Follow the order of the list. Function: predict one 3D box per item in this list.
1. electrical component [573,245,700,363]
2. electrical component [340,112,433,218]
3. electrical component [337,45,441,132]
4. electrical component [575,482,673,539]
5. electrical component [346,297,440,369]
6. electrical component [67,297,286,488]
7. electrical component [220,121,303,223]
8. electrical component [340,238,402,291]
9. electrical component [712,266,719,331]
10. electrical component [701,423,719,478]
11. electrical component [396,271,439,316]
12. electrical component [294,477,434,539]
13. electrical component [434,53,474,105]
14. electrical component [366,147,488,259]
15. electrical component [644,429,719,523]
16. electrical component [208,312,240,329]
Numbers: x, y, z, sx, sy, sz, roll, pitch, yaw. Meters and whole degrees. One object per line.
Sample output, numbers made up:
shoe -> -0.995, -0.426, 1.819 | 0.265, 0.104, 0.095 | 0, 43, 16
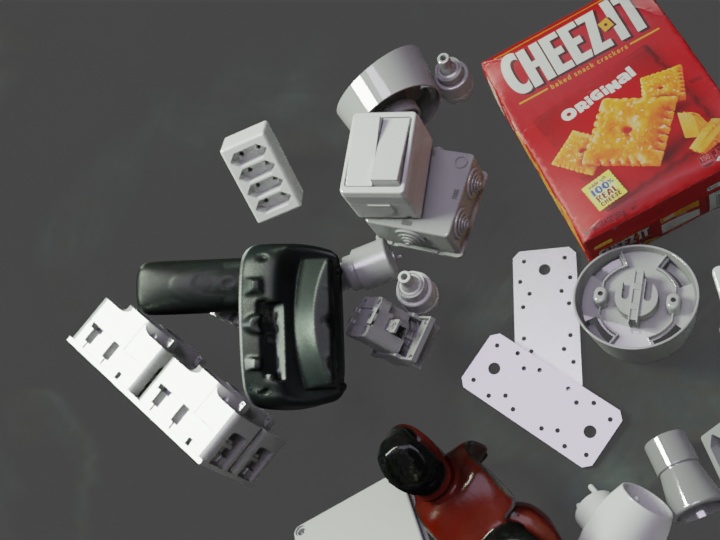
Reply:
electrical component -> 0.227, 0.027, 0.880 | 0.099, 0.064, 0.099 | -8, 66, 17
electrical component -> 0.024, -0.100, 0.954 | 0.062, 0.061, 0.096 | 2, 69, 21
electrical component -> 0.027, -0.164, 1.019 | 0.099, 0.099, 0.064 | -31, 68, 6
electrical component -> 0.192, 0.197, 0.830 | 0.077, 0.043, 0.079 | -62, 29, 15
electrical component -> 0.027, 0.053, 0.937 | 0.042, 0.064, 0.081 | -64, 21, -13
electrical component -> -0.161, 0.106, 0.969 | 0.186, 0.105, 0.060 | 36, 84, 29
electrical component -> -0.094, -0.103, 1.055 | 0.047, 0.083, 0.075 | -22, 24, 11
electrical component -> 0.000, 0.000, 0.990 | 0.078, 0.040, 0.040 | -21, 63, 11
electrical component -> 0.334, 0.035, 0.846 | 0.100, 0.048, 0.099 | -15, 64, 14
electrical component -> 0.317, 0.124, 0.807 | 0.076, 0.083, 0.047 | -6, 60, -24
electrical component -> 0.048, 0.017, 0.953 | 0.035, 0.061, 0.035 | -8, 66, 17
electrical component -> 0.011, 0.234, 0.857 | 0.109, 0.056, 0.108 | -30, 33, 6
electrical component -> 0.087, -0.185, 1.023 | 0.035, 0.061, 0.035 | -8, 66, 17
electrical component -> 0.061, -0.066, 0.991 | 0.100, 0.048, 0.099 | 12, 73, 24
electrical component -> 0.249, 0.157, 0.833 | 0.044, 0.044, 0.065 | -25, 57, 9
electrical component -> -0.096, 0.029, 1.005 | 0.078, 0.058, 0.057 | 20, 80, 26
